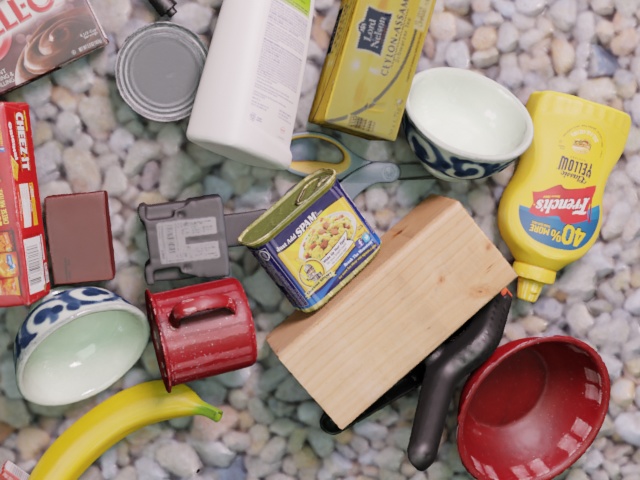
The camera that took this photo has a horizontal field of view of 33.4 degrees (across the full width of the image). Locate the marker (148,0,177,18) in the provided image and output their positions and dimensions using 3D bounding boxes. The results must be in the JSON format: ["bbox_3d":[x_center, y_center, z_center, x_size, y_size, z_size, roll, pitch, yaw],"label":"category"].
[{"bbox_3d":[-0.168,-0.242,0.926,0.020,0.020,0.121,-43,101,-3],"label":"marker"}]

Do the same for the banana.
[{"bbox_3d":[-0.187,0.176,0.944,0.197,0.070,0.037,-30,137,-8],"label":"banana"}]

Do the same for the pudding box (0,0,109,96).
[{"bbox_3d":[-0.249,-0.184,0.909,0.113,0.039,0.090,-26,99,-6],"label":"pudding box"}]

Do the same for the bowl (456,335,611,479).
[{"bbox_3d":[0.187,0.150,0.993,0.162,0.055,0.162,-8,115,-19],"label":"bowl"}]

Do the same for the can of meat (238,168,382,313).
[{"bbox_3d":[-0.006,0.001,0.938,0.102,0.058,0.084,-42,108,-14],"label":"can of meat"}]

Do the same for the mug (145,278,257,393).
[{"bbox_3d":[-0.102,0.074,0.925,0.081,0.117,0.093,-12,65,-14],"label":"mug"}]

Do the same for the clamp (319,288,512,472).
[{"bbox_3d":[0.106,0.115,0.951,0.210,0.165,0.036,-44,113,-12],"label":"clamp"}]

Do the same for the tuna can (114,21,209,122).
[{"bbox_3d":[-0.136,-0.146,0.934,0.086,0.034,0.086,-1,96,-9],"label":"tuna can"}]

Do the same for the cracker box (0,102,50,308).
[{"bbox_3d":[-0.339,-0.021,0.876,0.214,0.072,0.164,-6,96,5],"label":"cracker box"}]

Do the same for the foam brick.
[{"bbox_3d":[-0.208,-0.003,0.929,0.053,0.051,0.078,-5,96,-8],"label":"foam brick"}]

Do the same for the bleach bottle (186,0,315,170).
[{"bbox_3d":[-0.042,-0.194,0.923,0.068,0.102,0.251,12,86,31],"label":"bleach bottle"}]

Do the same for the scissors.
[{"bbox_3d":[0.051,-0.045,0.985,0.201,0.016,0.096,14,95,-10],"label":"scissors"}]

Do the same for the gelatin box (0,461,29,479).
[{"bbox_3d":[-0.268,0.254,0.956,0.089,0.030,0.073,39,89,-11],"label":"gelatin box"}]

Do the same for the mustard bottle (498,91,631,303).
[{"bbox_3d":[0.217,-0.036,0.991,0.096,0.058,0.191,14,94,-14],"label":"mustard bottle"}]

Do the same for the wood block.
[{"bbox_3d":[0.061,0.060,0.958,0.206,0.091,0.090,-41,102,-3],"label":"wood block"}]
